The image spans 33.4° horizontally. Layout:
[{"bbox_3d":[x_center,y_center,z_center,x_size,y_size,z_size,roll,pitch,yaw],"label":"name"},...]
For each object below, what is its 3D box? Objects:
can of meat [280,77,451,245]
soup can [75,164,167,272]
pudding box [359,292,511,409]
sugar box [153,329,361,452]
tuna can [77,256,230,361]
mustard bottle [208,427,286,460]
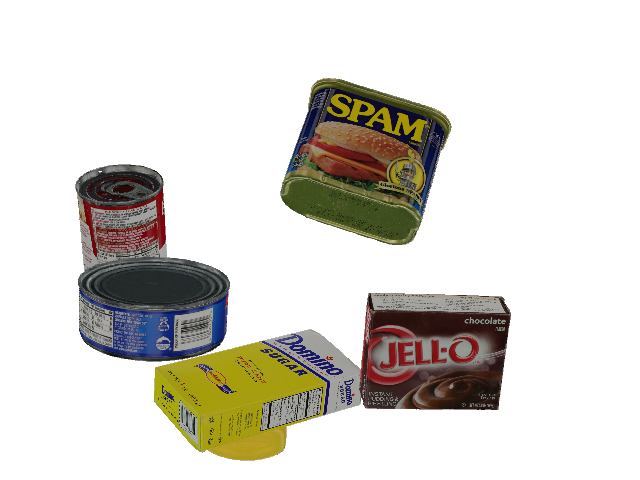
[{"bbox_3d":[0.030,-0.053,0.734,0.102,0.084,0.057,18,-29,2],"label":"can of meat"},{"bbox_3d":[-0.157,-0.001,0.853,0.068,0.102,0.068,1,29,0],"label":"soup can"},{"bbox_3d":[0.091,0.089,0.857,0.113,0.090,0.039,0,26,-5],"label":"pudding box"},{"bbox_3d":[-0.057,0.136,0.999,0.175,0.048,0.093,-14,32,-31],"label":"sugar box"},{"bbox_3d":[-0.095,0.038,0.611,0.086,0.034,0.086,4,17,-1],"label":"tuna can"},{"bbox_3d":[-0.088,0.196,1.335,0.096,0.058,0.191,-2,25,1],"label":"mustard bottle"}]
